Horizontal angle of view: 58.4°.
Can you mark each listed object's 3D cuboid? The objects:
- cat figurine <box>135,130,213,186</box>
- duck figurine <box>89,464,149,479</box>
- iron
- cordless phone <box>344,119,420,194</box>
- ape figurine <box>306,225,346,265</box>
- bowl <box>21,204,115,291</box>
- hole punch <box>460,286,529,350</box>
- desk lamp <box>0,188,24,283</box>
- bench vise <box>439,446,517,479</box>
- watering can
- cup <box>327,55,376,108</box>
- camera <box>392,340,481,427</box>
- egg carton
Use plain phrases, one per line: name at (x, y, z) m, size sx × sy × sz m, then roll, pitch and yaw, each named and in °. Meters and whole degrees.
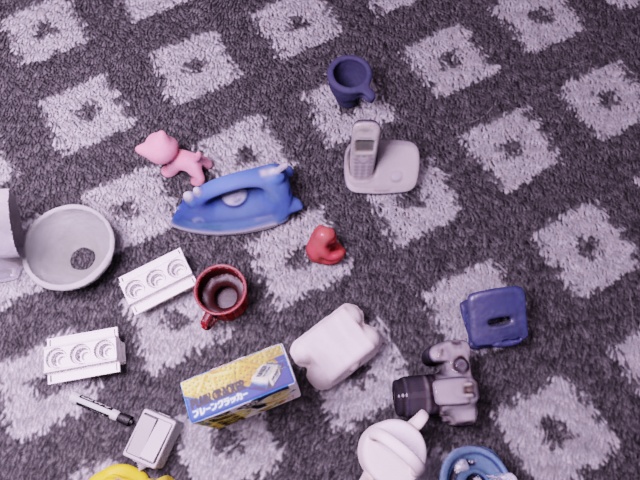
cat figurine at (-0.284, -0.168, 1.112) m, size 0.127 × 0.118 × 0.067 m, roll 13°, pitch 70°, yaw 5°
duck figurine at (-0.335, 0.402, 0.919) m, size 0.104 × 0.086 × 0.077 m, roll -3°, pitch 70°, yaw -1°
iron at (-0.167, -0.083, 1.069) m, size 0.258 × 0.141 × 0.118 m, roll -15°, pitch 70°, yaw -6°
cordless phone at (0.119, -0.162, 1.076) m, size 0.147 × 0.185 × 0.094 m, roll -3°, pitch 70°, yaw -1°
ape figurine at (0.010, 0.004, 1.064) m, size 0.076 × 0.092 × 0.078 m, roll -13°, pitch 70°, yaw -5°
bowl at (-0.455, 0.023, 1.064) m, size 0.167 × 0.075 × 0.167 m, roll 0°, pitch 70°, yaw 0°
hole punch at (0.314, 0.140, 1.016) m, size 0.108 × 0.091 × 0.101 m, roll -8°, pitch 70°, yaw -3°
desk lamp at (-0.596, 0.002, 0.997) m, size 0.203 × 0.213 × 0.118 m, roll -13°, pitch 70°, yaw -5°
bench vise at (0.222, 0.402, 0.850) m, size 0.121 × 0.220 × 0.207 m, roll 28°, pitch 72°, yaw 10°
watering can at (0.111, 0.337, 0.888) m, size 0.101 × 0.194 × 0.173 m, roll 19°, pitch 71°, yaw 7°
cup at (0.069, -0.308, 1.177) m, size 0.092 × 0.095 × 0.117 m, roll -40°, pitch 75°, yaw -13°
camera at (0.193, 0.245, 0.971) m, size 0.137 × 0.101 × 0.143 m, roll -4°, pitch 70°, yaw -2°
egg carton at (0.029, 0.188, 1.008) m, size 0.150 × 0.069 × 0.107 m, roll -37°, pitch 74°, yaw -12°
